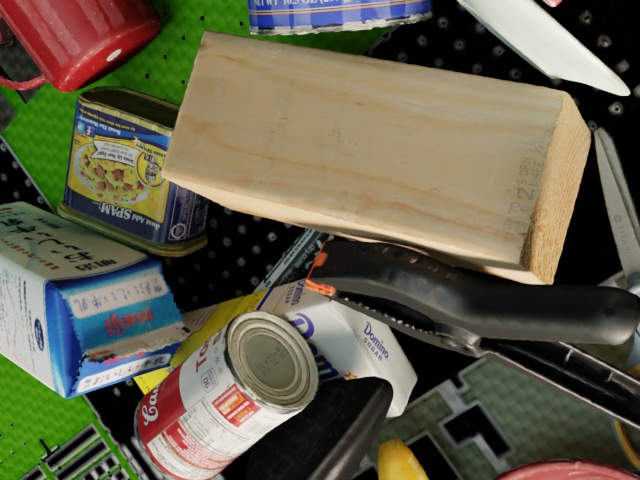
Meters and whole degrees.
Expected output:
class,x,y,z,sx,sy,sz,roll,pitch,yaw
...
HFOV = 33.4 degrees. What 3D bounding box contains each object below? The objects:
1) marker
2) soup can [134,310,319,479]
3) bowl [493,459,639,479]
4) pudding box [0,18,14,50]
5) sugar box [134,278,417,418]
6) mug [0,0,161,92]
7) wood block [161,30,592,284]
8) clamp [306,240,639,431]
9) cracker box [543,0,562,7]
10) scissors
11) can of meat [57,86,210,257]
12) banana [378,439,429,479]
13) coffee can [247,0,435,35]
class,x,y,z,sx,sy,sz,roll,pitch,yaw
marker,-0.004,0.001,0.676,0.020,0.020,0.121,45,121,9
soup can,-0.057,0.095,0.638,0.068,0.068,0.102,52,126,5
bowl,0.163,0.191,0.623,0.162,0.055,0.162,9,109,26
pudding box,-0.268,-0.188,0.749,0.090,0.039,0.113,3,107,28
sugar box,-0.036,0.083,0.693,0.177,0.048,0.093,-17,114,34
mug,-0.164,-0.141,0.672,0.117,0.093,0.081,-35,92,1
wood block,0.032,-0.046,0.587,0.206,0.090,0.090,15,86,25
clamp,0.089,0.046,0.572,0.210,0.164,0.036,15,70,37
cracker box,0.072,-0.232,0.450,0.213,0.072,0.164,38,111,-7
scissors,0.197,0.039,0.580,0.096,0.016,0.202,4,107,26
can of meat,-0.118,-0.047,0.702,0.102,0.057,0.084,21,112,21
banana,0.050,0.220,0.663,0.070,0.037,0.198,20,114,23
coffee can,0.006,-0.185,0.563,0.103,0.102,0.140,3,107,28
